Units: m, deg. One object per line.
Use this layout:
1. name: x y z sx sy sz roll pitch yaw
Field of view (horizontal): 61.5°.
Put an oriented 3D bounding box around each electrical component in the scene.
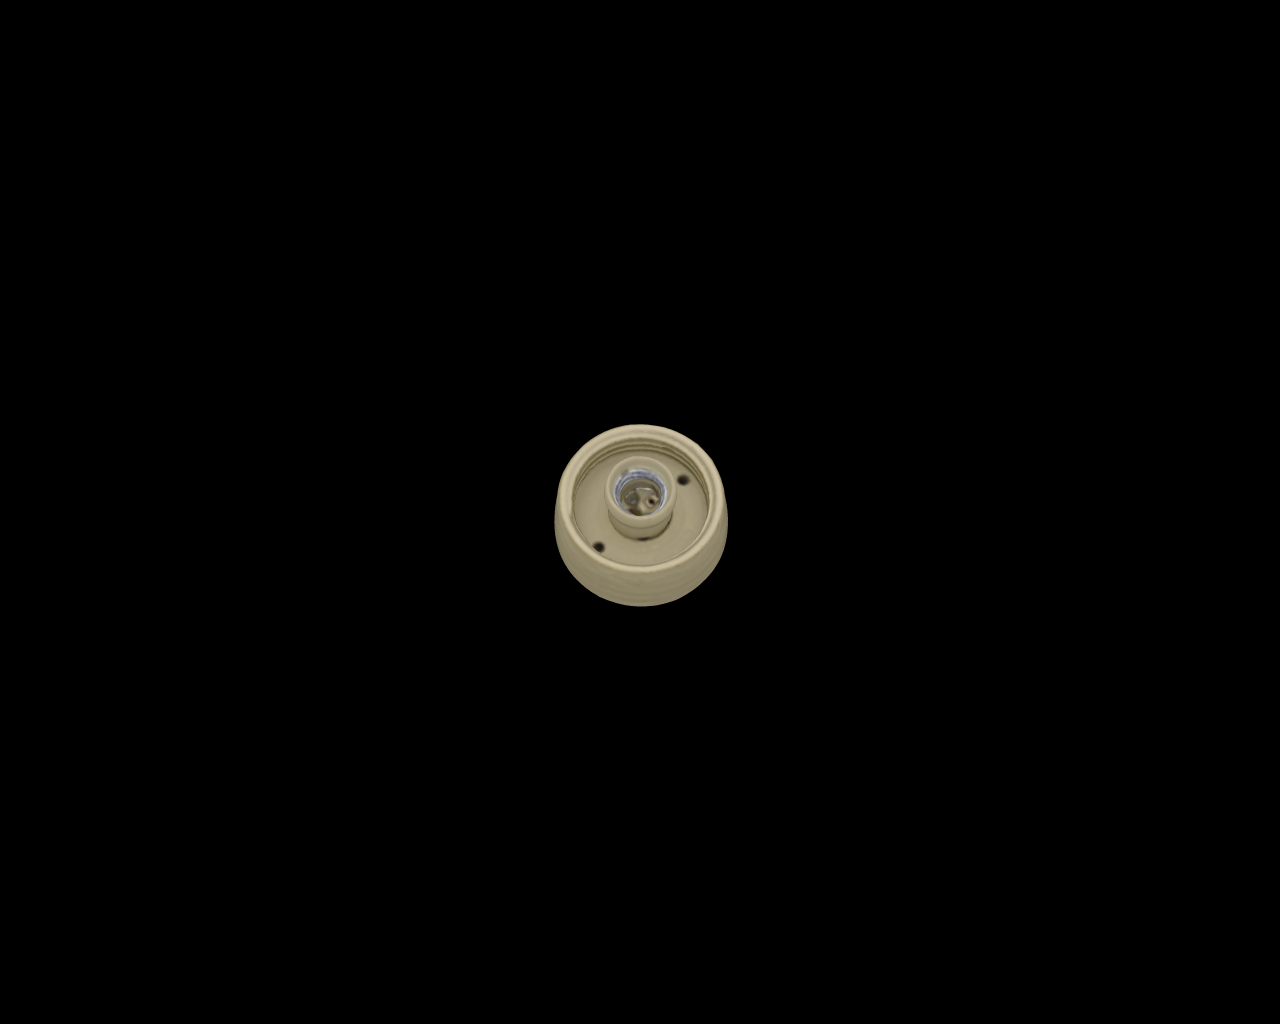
1. electrical component: 0.001 -0.003 0.650 0.108 0.108 0.060 0 -24 0
